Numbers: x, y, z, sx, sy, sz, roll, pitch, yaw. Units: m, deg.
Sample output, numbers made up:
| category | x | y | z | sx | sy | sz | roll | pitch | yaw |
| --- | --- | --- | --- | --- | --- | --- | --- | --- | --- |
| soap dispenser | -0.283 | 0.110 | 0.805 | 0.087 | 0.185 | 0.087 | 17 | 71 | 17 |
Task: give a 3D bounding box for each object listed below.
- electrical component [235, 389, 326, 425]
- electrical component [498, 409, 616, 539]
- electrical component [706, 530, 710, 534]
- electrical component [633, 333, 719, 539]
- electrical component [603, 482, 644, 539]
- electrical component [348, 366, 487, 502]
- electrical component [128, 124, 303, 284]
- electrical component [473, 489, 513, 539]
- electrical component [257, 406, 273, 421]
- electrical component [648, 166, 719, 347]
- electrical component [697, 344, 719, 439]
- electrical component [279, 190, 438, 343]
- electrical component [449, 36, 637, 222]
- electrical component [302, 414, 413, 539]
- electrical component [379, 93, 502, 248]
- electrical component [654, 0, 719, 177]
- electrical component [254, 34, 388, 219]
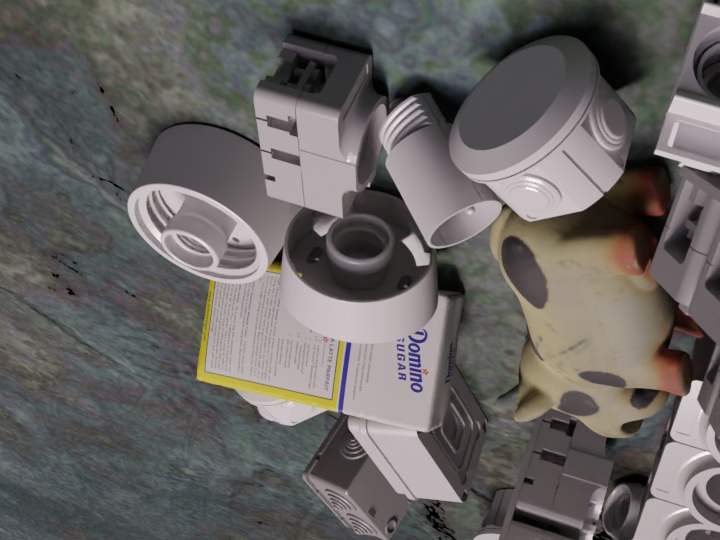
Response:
| category | x | y | z | sx | sy | sz | roll | pitch | yaw |
| --- | --- | --- | --- | --- | --- | --- | --- | --- | --- |
| electrical component | -0.054 | 0.073 | 0.813 | 0.080 | 0.080 | 0.051 | 4 | 148 | 30 |
| electrical component | 0.133 | 0.202 | 0.775 | 0.060 | 0.186 | 0.105 | 15 | 148 | 15 |
| electrical component | 0.244 | 0.157 | 0.765 | 0.055 | 0.047 | 0.055 | 17 | 148 | 11 |
| electrical component | 0.231 | 0.121 | 0.661 | 0.089 | 0.061 | 0.150 | 16 | 128 | 14 |
| electrical component | 0.224 | 0.194 | 0.837 | 0.055 | 0.048 | 0.066 | 22 | 149 | -11 |
| electrical component | 0.045 | 0.116 | 0.810 | 0.057 | 0.078 | 0.113 | -1 | 141 | 30 |
| electrical component | -0.098 | -0.035 | 0.696 | 0.108 | 0.060 | 0.108 | 18 | 148 | 11 |
| electrical component | 0.144 | 0.232 | 0.942 | 0.080 | 0.051 | 0.080 | 17 | 148 | 11 |
| electrical component | -0.073 | 0.091 | 0.884 | 0.045 | 0.045 | 0.055 | 6 | 143 | 28 |
| electrical component | 0.231 | 0.017 | 0.459 | 0.186 | 0.105 | 0.060 | 13 | 107 | -7 |
| electrical component | 0.269 | 0.082 | 0.528 | 0.186 | 0.060 | 0.105 | 18 | -172 | 10 |
| electrical component | 0.000 | 0.000 | 0.653 | 0.099 | 0.099 | 0.064 | 17 | 142 | 12 |
| electrical component | 0.086 | -0.066 | 0.509 | 0.080 | 0.080 | 0.051 | -13 | 138 | 45 |
| electrical component | 0.011 | 0.162 | 0.883 | 0.048 | 0.099 | 0.099 | 14 | 150 | 40 |
| electrical component | 0.037 | -0.057 | 0.571 | 0.081 | 0.043 | 0.043 | 63 | 156 | 21 |
| electrical component | 0.193 | -0.064 | 0.452 | 0.121 | 0.078 | 0.063 | 18 | 170 | 10 |
| electrical component | -0.019 | -0.076 | 0.591 | 0.056 | 0.050 | 0.089 | 17 | 148 | 12 |
